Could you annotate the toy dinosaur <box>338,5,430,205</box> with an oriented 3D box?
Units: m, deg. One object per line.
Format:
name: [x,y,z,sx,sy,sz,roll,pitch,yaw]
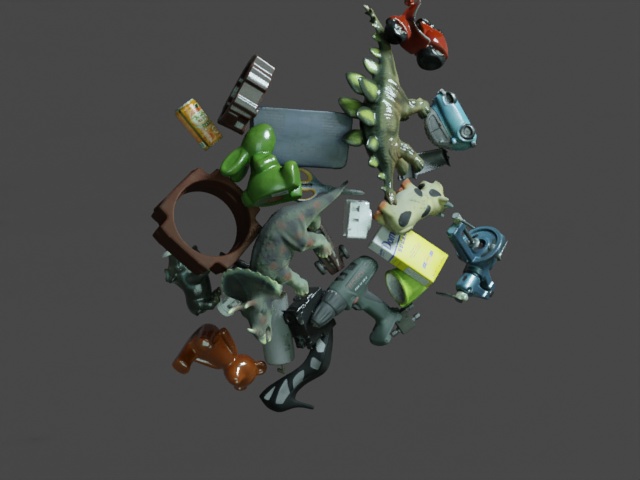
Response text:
toy dinosaur: [0.146,-0.303,1.217,0.198,0.105,0.471,12,71,-33]

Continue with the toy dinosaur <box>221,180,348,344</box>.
toy dinosaur: [-0.081,0.013,1.160,0.192,0.131,0.404,33,79,-54]

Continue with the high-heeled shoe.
high-heeled shoe: [-0.057,0.312,1.352,0.145,0.086,0.248,13,78,15]

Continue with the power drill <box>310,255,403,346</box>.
power drill: [0.096,0.169,1.314,0.207,0.086,0.232,44,62,-18]

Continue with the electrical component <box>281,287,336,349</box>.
electrical component: [-0.020,0.179,1.295,0.134,0.058,0.114,-44,121,-41]

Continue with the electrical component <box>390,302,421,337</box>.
electrical component: [0.216,0.210,1.406,0.094,0.021,0.063,-37,106,-4]

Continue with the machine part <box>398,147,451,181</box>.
machine part: [0.254,-0.196,1.332,0.139,0.039,0.084,-12,98,-9]

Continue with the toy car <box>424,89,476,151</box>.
toy car: [0.305,-0.276,1.298,0.103,0.109,0.161,-31,97,11]

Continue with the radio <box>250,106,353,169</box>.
radio: [-0.046,-0.234,1.236,0.230,0.073,0.131,1,101,-12]

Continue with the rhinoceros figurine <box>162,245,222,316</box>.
rhinoceros figurine: [-0.298,0.080,1.239,0.112,0.073,0.190,-20,106,1]

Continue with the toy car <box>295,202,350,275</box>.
toy car: [-0.003,-0.004,1.300,0.089,0.053,0.202,-33,105,-9]

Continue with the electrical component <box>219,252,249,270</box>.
electrical component: [-0.188,0.075,1.257,0.119,0.075,0.047,26,93,-21]

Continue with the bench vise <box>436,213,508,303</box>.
bench vise: [0.375,0.034,1.350,0.223,0.129,0.240,-46,124,-9]

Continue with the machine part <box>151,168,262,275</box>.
machine part: [-0.247,-0.039,1.177,0.201,0.087,0.201,44,58,-13]

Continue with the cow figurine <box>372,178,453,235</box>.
cow figurine: [0.234,-0.082,1.304,0.127,0.085,0.195,45,61,8]

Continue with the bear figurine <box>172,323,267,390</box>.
bear figurine: [-0.229,0.293,1.264,0.120,0.132,0.195,-39,102,16]

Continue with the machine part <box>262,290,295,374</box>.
machine part: [-0.107,0.210,1.299,0.079,0.079,0.243,-9,101,-12]

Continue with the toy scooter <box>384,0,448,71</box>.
toy scooter: [0.230,-0.487,1.251,0.184,0.075,0.135,22,67,-29]

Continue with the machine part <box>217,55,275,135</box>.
machine part: [-0.157,-0.308,1.147,0.056,0.179,0.179,27,93,-20]

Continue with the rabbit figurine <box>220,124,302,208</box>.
rabbit figurine: [-0.126,-0.159,1.149,0.159,0.121,0.170,-17,78,7]
